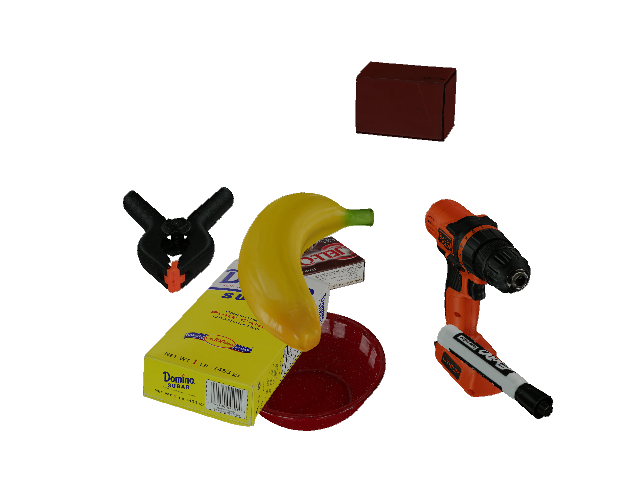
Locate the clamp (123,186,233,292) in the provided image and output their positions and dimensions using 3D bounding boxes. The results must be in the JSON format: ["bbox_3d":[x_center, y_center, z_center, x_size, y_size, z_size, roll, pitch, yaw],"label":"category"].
[{"bbox_3d":[-0.142,-0.008,1.126,0.120,0.039,0.171,-12,38,-7],"label":"clamp"}]

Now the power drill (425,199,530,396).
[{"bbox_3d":[0.166,0.066,1.120,0.057,0.188,0.184,-10,25,-14],"label":"power drill"}]

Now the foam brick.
[{"bbox_3d":[0.072,-0.118,0.905,0.078,0.051,0.053,8,25,16],"label":"foam brick"}]

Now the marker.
[{"bbox_3d":[0.131,0.098,0.801,0.020,0.020,0.121,0,23,-33],"label":"marker"}]

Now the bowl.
[{"bbox_3d":[-0.013,0.143,1.096,0.162,0.055,0.162,-2,36,2],"label":"bowl"}]

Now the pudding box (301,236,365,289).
[{"bbox_3d":[-0.009,0.036,1.451,0.113,0.039,0.090,-15,27,-26],"label":"pudding box"}]

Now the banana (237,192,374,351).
[{"bbox_3d":[-0.016,0.008,0.650,0.070,0.037,0.197,3,24,12],"label":"banana"}]

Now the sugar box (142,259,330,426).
[{"bbox_3d":[-0.064,0.077,0.874,0.093,0.048,0.176,14,31,14],"label":"sugar box"}]
